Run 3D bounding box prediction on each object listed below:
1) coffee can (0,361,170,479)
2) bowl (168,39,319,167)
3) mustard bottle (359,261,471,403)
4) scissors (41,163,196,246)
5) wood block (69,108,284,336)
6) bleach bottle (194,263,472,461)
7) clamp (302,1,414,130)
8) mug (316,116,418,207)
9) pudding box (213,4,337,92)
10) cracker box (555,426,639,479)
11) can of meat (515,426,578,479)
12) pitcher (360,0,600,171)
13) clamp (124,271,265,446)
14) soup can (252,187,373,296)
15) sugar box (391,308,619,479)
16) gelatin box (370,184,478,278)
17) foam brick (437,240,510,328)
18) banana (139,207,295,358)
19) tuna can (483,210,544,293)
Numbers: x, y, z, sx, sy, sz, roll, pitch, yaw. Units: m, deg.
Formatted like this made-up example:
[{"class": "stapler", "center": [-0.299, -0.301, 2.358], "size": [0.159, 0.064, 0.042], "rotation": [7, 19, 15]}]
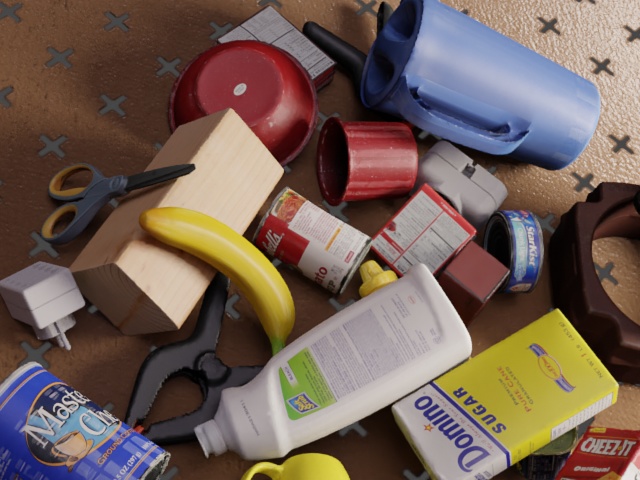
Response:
[{"class": "coffee can", "center": [-0.211, 0.181, 0.883], "size": [0.140, 0.103, 0.102], "rotation": [32, 58, 7]}, {"class": "bowl", "center": [-0.082, -0.148, 1.113], "size": [0.162, 0.055, 0.162], "rotation": [0, 73, 1]}, {"class": "mustard bottle", "center": [0.090, 0.102, 1.028], "size": [0.096, 0.058, 0.192], "rotation": [-21, 67, -18]}, {"class": "scissors", "center": [-0.198, -0.034, 0.996], "size": [0.016, 0.202, 0.096], "rotation": [36, 70, -43]}, {"class": "wood block", "center": [-0.133, -0.018, 1.012], "size": [0.090, 0.091, 0.205], "rotation": [49, 53, -26]}, {"class": "bleach bottle", "center": [0.004, 0.118, 0.949], "size": [0.250, 0.068, 0.103], "rotation": [-25, 62, -11]}, {"class": "clamp", "center": [0.071, -0.202, 1.221], "size": [0.120, 0.039, 0.171], "rotation": [-31, 77, -22]}, {"class": "mug", "center": [0.046, -0.087, 1.124], "size": [0.081, 0.093, 0.117], "rotation": [-2, 25, -21]}, {"class": "pudding box", "center": [-0.051, -0.199, 1.190], "size": [0.113, 0.039, 0.089], "rotation": [44, 61, 12]}, {"class": "cracker box", "center": [0.233, 0.290, 0.897], "size": [0.213, 0.072, 0.164], "rotation": [-47, 117, -32]}, {"class": "can of meat", "center": [0.205, 0.166, 0.994], "size": [0.057, 0.084, 0.102], "rotation": [-4, 59, 8]}, {"class": "pitcher", "center": [0.175, -0.155, 1.142], "size": [0.242, 0.145, 0.149], "rotation": [20, 85, -18]}, {"class": "clamp", "center": [-0.105, 0.111, 0.986], "size": [0.209, 0.036, 0.164], "rotation": [-32, 79, -26]}, {"class": "soup can", "center": [-0.007, 0.001, 1.061], "size": [0.102, 0.069, 0.068], "rotation": [31, 57, 5]}, {"class": "sugar box", "center": [0.161, 0.144, 0.938], "size": [0.176, 0.048, 0.093], "rotation": [-29, 58, -9]}, {"class": "gelatin box", "center": [0.104, 0.000, 1.088], "size": [0.073, 0.030, 0.089], "rotation": [44, 93, 14]}, {"class": "foam brick", "center": [0.144, 0.049, 1.062], "size": [0.053, 0.078, 0.051], "rotation": [39, 57, 9]}, {"class": "banana", "center": [-0.080, 0.026, 0.958], "size": [0.197, 0.037, 0.069], "rotation": [47, 37, -23]}, {"class": "tuna can", "center": [0.196, 0.012, 1.092], "size": [0.033, 0.086, 0.086], "rotation": [0, 59, -12]}]
